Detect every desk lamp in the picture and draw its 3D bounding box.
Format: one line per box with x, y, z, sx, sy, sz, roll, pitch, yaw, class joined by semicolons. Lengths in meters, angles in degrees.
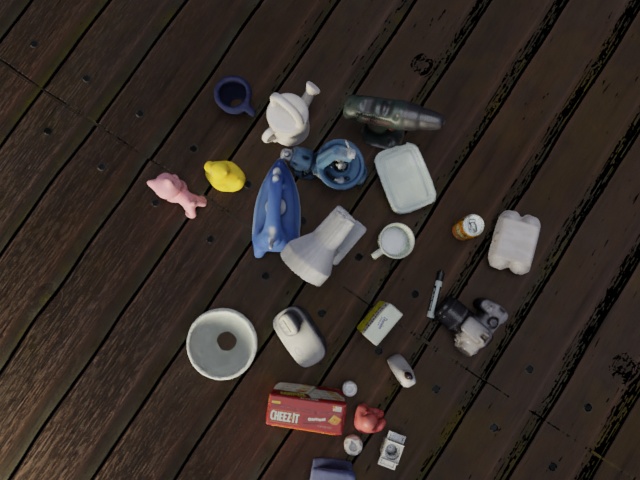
0.012;0.005;1.324;0.118;0.213;0.203;40;85;4;desk lamp

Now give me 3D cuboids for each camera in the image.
0.353;0.186;1.365;0.137;0.101;0.143;41;85;4;camera

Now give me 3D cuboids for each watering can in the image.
-0.073;-0.305;1.365;0.101;0.194;0.173;22;84;2;watering can

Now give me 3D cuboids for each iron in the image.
-0.106;-0.086;1.368;0.118;0.141;0.258;2;84;0;iron

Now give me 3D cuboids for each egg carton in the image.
0.473;0.005;1.400;0.107;0.069;0.150;15;84;1;egg carton

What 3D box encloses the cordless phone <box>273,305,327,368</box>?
-0.047;0.223;1.315;0.094;0.185;0.147;-37;85;-4;cordless phone

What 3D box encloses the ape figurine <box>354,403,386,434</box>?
0.115;0.422;1.342;0.076;0.092;0.078;-34;85;-4;ape figurine

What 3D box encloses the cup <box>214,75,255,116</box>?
-0.200;-0.340;1.417;0.118;0.095;0.092;43;85;4;cup

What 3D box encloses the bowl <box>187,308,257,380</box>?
-0.228;0.246;1.366;0.167;0.074;0.167;0;84;0;bowl

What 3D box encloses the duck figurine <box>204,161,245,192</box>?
-0.236;-0.163;1.403;0.104;0.086;0.077;24;84;2;duck figurine

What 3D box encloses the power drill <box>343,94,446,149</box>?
0.167;-0.279;1.357;0.229;0.208;0.076;13;84;1;power drill

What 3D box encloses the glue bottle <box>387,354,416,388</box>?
0.194;0.306;1.314;0.037;0.173;0.078;-29;85;-3;glue bottle

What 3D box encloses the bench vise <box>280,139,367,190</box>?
0.012;-0.177;1.339;0.207;0.219;0.121;-7;84;-1;bench vise

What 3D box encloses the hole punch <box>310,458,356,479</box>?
0.029;0.569;1.327;0.108;0.091;0.101;6;84;0;hole punch

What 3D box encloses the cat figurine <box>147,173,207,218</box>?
-0.346;-0.116;1.381;0.128;0.117;0.067;35;85;3;cat figurine
